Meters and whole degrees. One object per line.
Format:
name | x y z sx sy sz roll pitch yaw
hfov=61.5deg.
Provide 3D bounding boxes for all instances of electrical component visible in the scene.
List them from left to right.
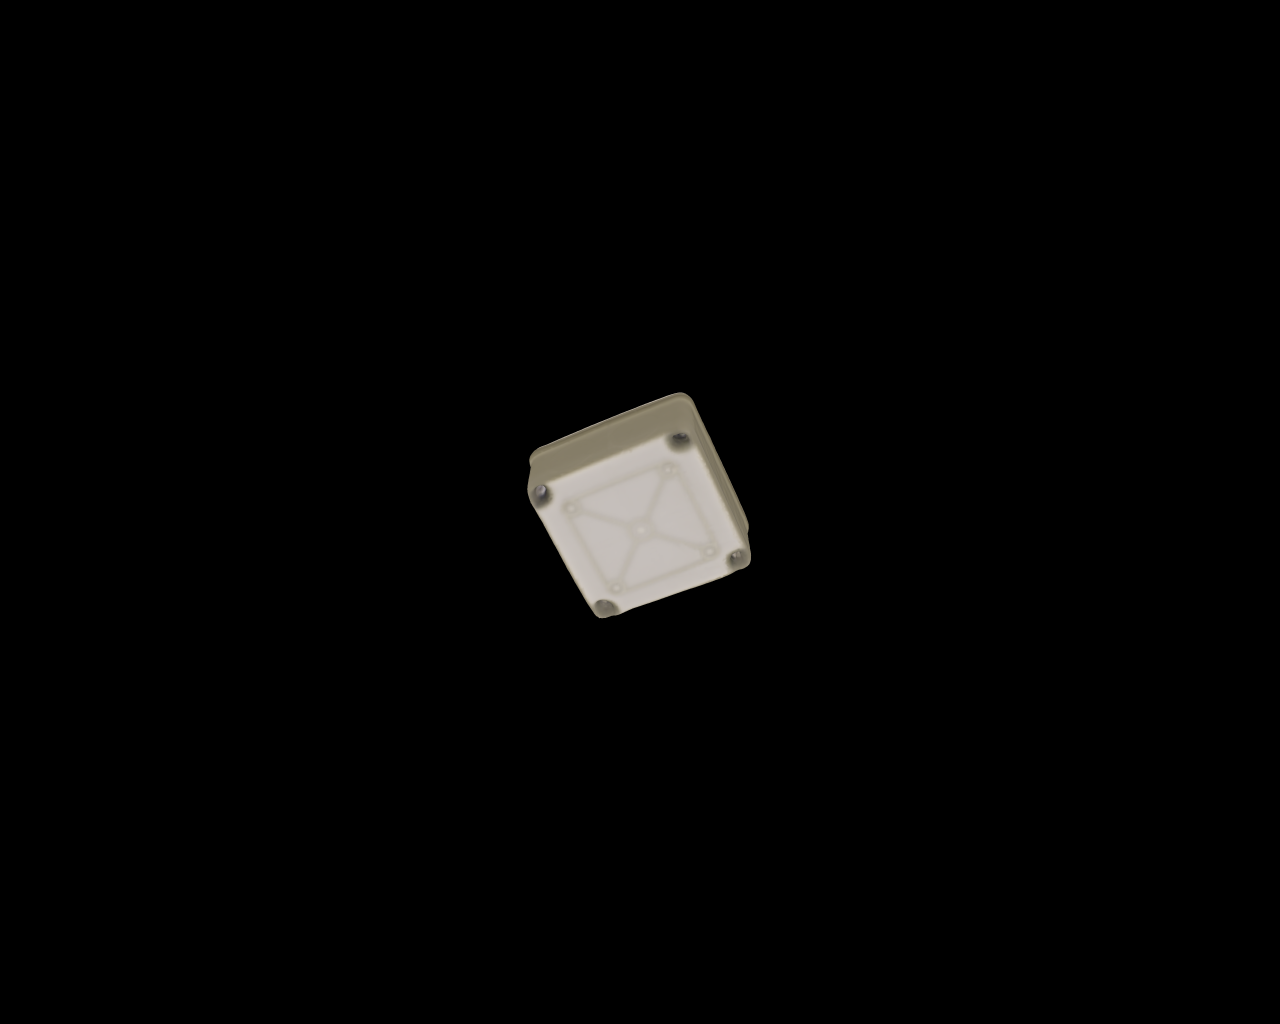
electrical component | 0.001 -0.003 0.650 0.109 0.108 0.056 -21 28 12
